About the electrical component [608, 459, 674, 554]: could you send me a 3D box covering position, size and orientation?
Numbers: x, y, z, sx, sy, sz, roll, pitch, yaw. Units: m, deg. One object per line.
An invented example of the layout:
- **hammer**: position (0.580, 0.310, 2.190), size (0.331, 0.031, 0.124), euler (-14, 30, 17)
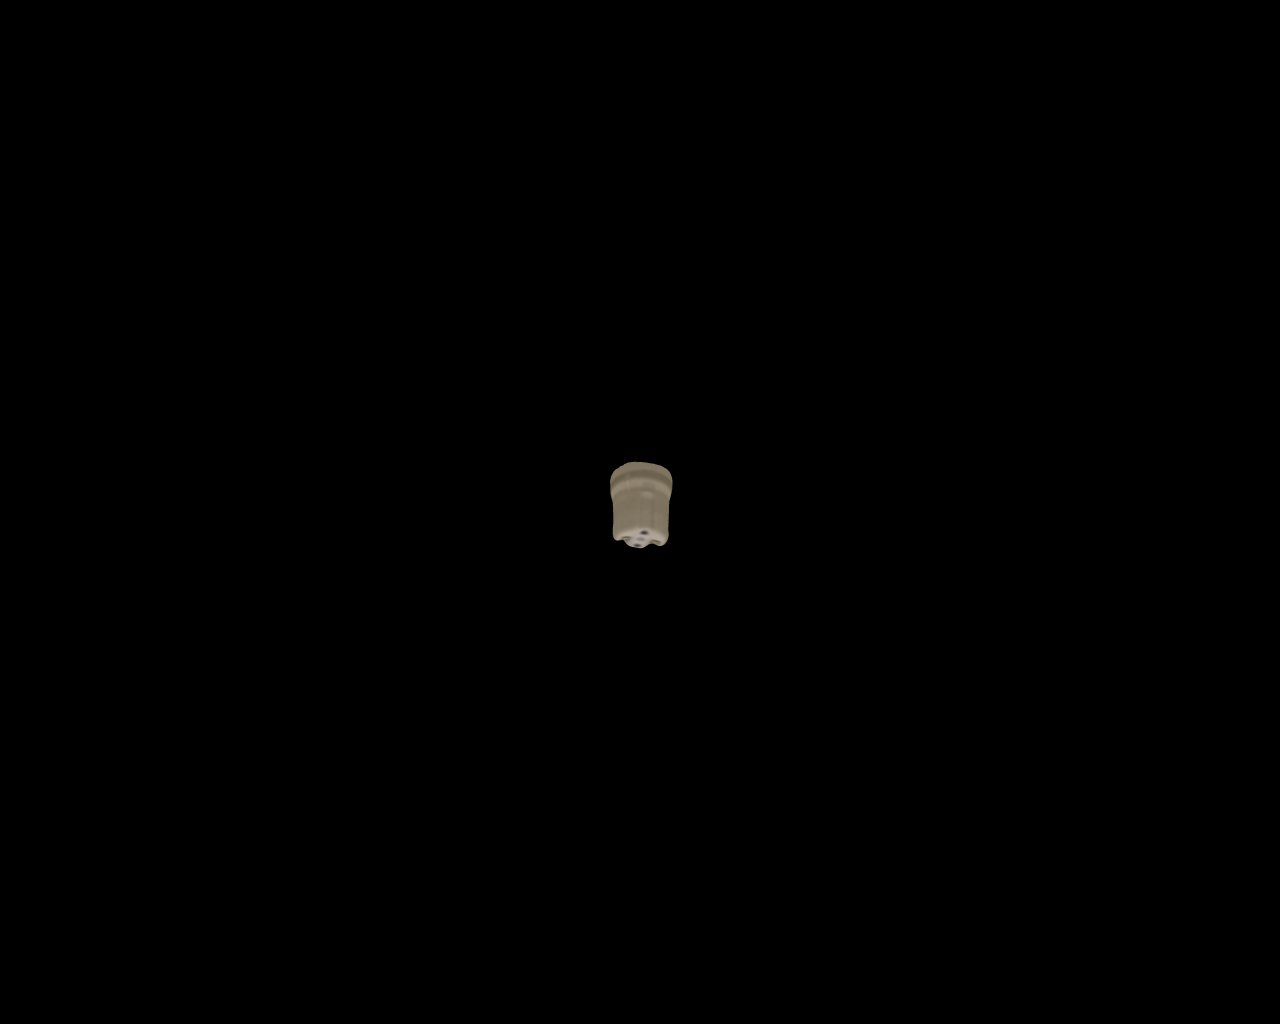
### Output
- **electrical component**: position (0.001, -0.003, 0.650), size (0.040, 0.046, 0.040), euler (0, -31, 0)
